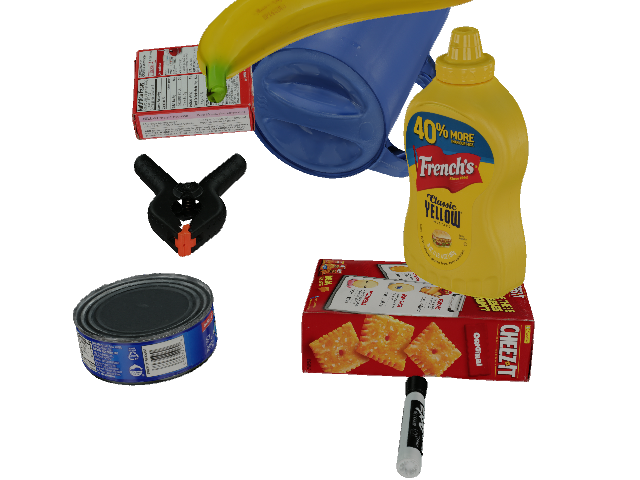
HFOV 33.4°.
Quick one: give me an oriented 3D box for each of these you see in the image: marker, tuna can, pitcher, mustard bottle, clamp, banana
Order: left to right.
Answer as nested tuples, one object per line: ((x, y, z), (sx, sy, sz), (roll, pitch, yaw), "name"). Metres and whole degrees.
((-0.107, 0.054, 0.658), (0.086, 0.034, 0.086), (-4, 24, 2), "tuna can")
((-0.127, -0.045, 1.107), (0.120, 0.039, 0.171), (-10, 39, -7), "clamp")
((0.002, -0.131, 0.621), (0.197, 0.070, 0.037), (-28, -28, -24), "banana")
((0.046, -0.171, 0.988), (0.145, 0.149, 0.242), (3, 40, 28), "pitcher")
((0.075, 0.146, 0.860), (0.020, 0.020, 0.121), (0, 26, 9), "marker")
((0.104, -0.058, 0.769), (0.058, 0.192, 0.096), (-24, 33, -37), "mustard bottle")

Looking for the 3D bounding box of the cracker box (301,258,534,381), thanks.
((0.095, 0.077, 1.058), (0.214, 0.072, 0.164), (2, 17, 5), "cracker box")

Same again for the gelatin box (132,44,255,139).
((-0.095, -0.112, 0.799), (0.089, 0.073, 0.030), (-5, -40, 0), "gelatin box")
